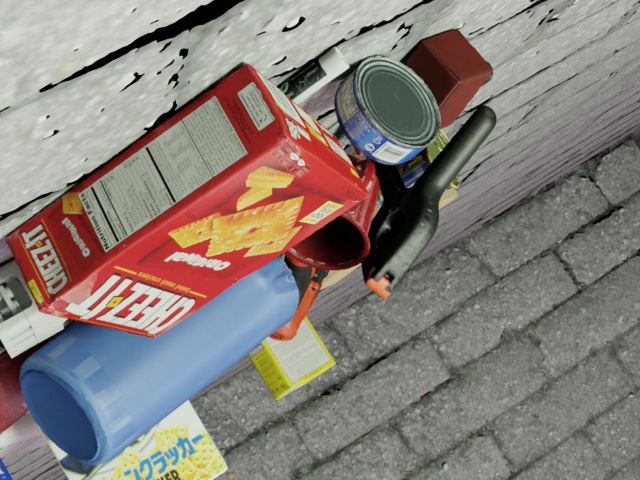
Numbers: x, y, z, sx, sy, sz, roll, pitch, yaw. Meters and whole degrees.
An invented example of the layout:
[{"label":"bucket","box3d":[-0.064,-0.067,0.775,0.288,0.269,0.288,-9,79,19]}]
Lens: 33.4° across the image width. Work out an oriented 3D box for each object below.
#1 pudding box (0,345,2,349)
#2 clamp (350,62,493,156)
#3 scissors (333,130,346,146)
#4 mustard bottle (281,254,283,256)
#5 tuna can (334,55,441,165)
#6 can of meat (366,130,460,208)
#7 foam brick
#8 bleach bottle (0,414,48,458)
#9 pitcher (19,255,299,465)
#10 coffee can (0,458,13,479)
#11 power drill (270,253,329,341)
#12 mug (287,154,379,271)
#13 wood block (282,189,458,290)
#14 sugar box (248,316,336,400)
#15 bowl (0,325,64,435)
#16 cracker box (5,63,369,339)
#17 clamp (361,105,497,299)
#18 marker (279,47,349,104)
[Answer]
[{"label":"pudding box","box3d":[-0.325,0.110,0.859,0.114,0.039,0.089,-34,175,30]},{"label":"clamp","box3d":[0.086,-0.122,1.069,0.171,0.039,0.120,-27,169,-29]},{"label":"scissors","box3d":[0.002,-0.073,0.978,0.202,0.016,0.096,-35,-157,25]},{"label":"mustard bottle","box3d":[-0.084,0.030,1.244,0.096,0.058,0.192,-41,175,-17]},{"label":"tuna can","box3d":[0.054,-0.104,0.863,0.085,0.086,0.034,-25,171,-44]},{"label":"can of meat","box3d":[0.101,-0.079,1.186,0.084,0.057,0.102,-34,-145,25]},{"label":"foam brick","box3d":[0.103,-0.138,0.937,0.051,0.053,0.078,-25,161,-39]},{"label":"bleach bottle","box3d":[-0.388,0.227,1.251,0.103,0.068,0.250,-36,170,21]},{"label":"pitcher","box3d":[-0.146,0.086,0.944,0.242,0.145,0.149,-39,149,-40]},{"label":"coffee can","box3d":[-0.363,0.225,1.035,0.102,0.140,0.103,-32,172,-5]},{"label":"power drill","box3d":[-0.008,0.001,1.170,0.188,0.057,0.184,102,10,-60]},{"label":"mug","box3d":[0.016,-0.036,1.020,0.117,0.093,0.081,-46,-160,49]},{"label":"wood block","box3d":[0.053,-0.029,1.316,0.206,0.090,0.090,-37,171,24]},{"label":"sugar box","box3d":[-0.064,0.110,1.388,0.093,0.176,0.048,-23,166,-47]},{"label":"bowl","box3d":[-0.281,0.132,0.968,0.162,0.055,0.162,-40,-175,4]},{"label":"cracker box","box3d":[-0.088,-0.016,0.774,0.214,0.072,0.164,-34,158,11]},{"label":"clamp","box3d":[0.083,-0.033,1.058,0.165,0.036,0.209,-15,-138,55]},{"label":"marker","box3d":[-0.032,-0.100,0.790,0.121,0.020,0.020,-34,172,13]}]
